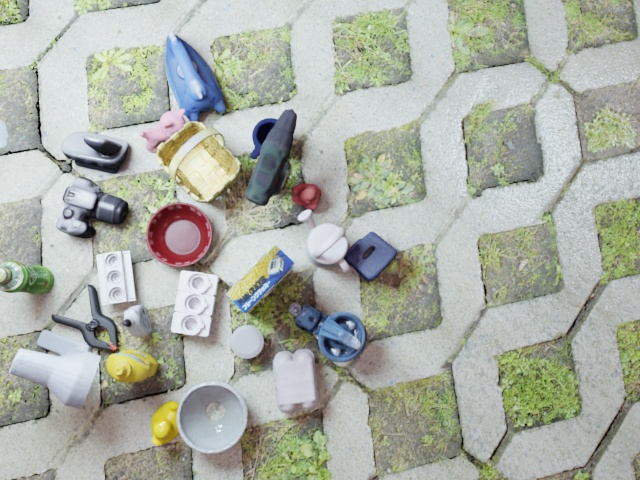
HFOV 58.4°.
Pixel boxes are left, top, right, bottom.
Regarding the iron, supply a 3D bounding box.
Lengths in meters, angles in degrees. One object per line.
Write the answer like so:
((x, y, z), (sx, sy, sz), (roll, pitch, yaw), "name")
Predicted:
((-0.335, -0.432, 1.431), (0.119, 0.141, 0.258), (-26, 86, -7), "iron")

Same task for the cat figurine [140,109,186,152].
((-0.384, -0.276, 1.420), (0.128, 0.117, 0.067), (-20, 85, -7), "cat figurine")

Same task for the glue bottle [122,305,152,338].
((-0.432, 0.190, 1.333), (0.037, 0.173, 0.078), (-15, 85, -6), "glue bottle")

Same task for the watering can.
((0.011, 0.006, 1.384), (0.173, 0.194, 0.101), (29, 82, -1), "watering can")

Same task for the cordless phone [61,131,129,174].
((-0.549, -0.230, 1.366), (0.147, 0.185, 0.094), (8, 83, -4), "cordless phone")

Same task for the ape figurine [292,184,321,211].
((-0.030, -0.113, 1.446), (0.076, 0.092, 0.078), (-25, 86, -7), "ape figurine")

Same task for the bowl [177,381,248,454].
((-0.254, 0.419, 1.372), (0.167, 0.074, 0.167), (1, 83, -5), "bowl")

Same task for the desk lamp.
((-0.584, 0.289, 1.287), (0.203, 0.213, 0.118), (19, 82, -2), "desk lamp")

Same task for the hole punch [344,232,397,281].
((0.125, 0.041, 1.443), (0.101, 0.091, 0.109), (44, 82, 1), "hole punch")

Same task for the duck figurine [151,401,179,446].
((-0.365, 0.437, 1.354), (0.077, 0.086, 0.105), (24, 82, -2), "duck figurine")

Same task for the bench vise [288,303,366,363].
((0.019, 0.222, 1.347), (0.207, 0.219, 0.121), (13, 82, -3), "bench vise")

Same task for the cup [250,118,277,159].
((-0.133, -0.242, 1.451), (0.091, 0.095, 0.118), (38, 82, 0), "cup")

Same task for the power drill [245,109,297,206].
((-0.114, -0.186, 1.389), (0.075, 0.208, 0.230), (21, 82, -2), "power drill")

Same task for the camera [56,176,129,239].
((-0.548, -0.070, 1.390), (0.137, 0.100, 0.143), (17, 82, -3), "camera")

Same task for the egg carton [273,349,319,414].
((-0.060, 0.345, 1.401), (0.107, 0.069, 0.150), (-7, 84, -6), "egg carton")
